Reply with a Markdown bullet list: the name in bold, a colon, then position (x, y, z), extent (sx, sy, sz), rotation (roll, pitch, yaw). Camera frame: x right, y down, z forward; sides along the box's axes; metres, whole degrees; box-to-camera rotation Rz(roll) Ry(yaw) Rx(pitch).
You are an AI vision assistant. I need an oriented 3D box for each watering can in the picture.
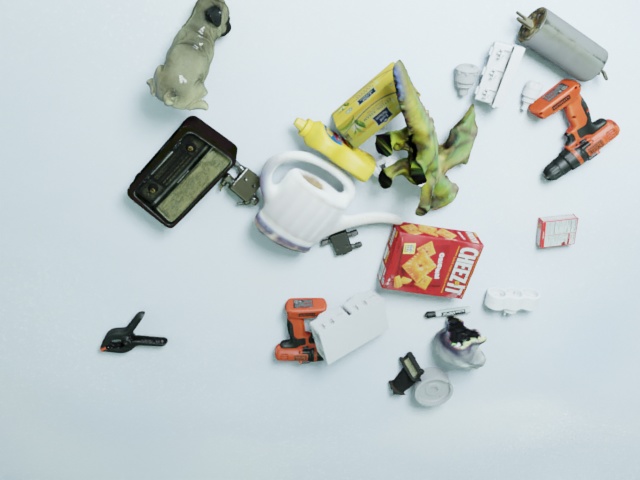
- **watering can**: position (0.004, -0.058, 1.158), extent (0.345, 0.106, 0.221), rotation (30, 113, -22)

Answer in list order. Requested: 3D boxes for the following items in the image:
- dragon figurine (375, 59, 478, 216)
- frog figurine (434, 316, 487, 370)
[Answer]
- **dragon figurine**: position (0.241, -0.207, 1.071), extent (0.246, 0.123, 0.400), rotation (-35, 137, -30)
- **frog figurine**: position (0.373, 0.301, 1.369), extent (0.138, 0.125, 0.156), rotation (12, 133, 27)
